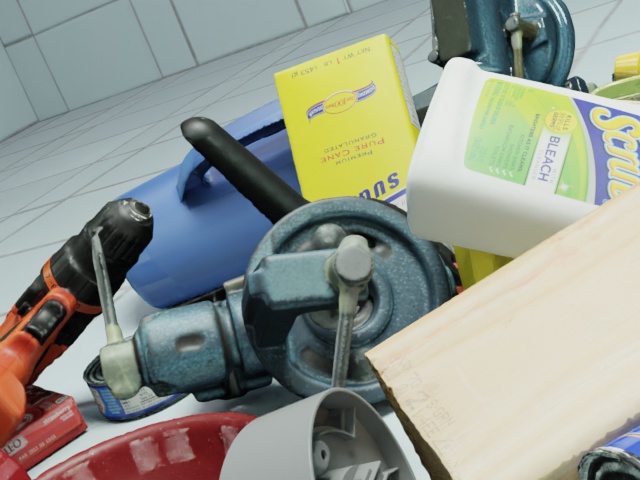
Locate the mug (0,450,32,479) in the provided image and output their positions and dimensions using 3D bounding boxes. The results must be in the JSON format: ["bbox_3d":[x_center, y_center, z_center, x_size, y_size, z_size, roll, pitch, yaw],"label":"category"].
[{"bbox_3d":[-0.186,0.160,0.561,0.117,0.093,0.081,11,16,4],"label":"mug"}]

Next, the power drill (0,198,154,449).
[{"bbox_3d":[-0.187,0.067,0.687,0.185,0.057,0.187,-48,7,26],"label":"power drill"}]

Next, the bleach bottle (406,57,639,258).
[{"bbox_3d":[0.176,-0.025,0.545,0.251,0.068,0.102,12,57,16],"label":"bleach bottle"}]

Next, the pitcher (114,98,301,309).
[{"bbox_3d":[-0.060,-0.038,0.918,0.243,0.149,0.145,-23,15,9],"label":"pitcher"}]

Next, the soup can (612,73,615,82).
[{"bbox_3d":[0.288,-0.116,0.830,0.102,0.068,0.068,-19,16,11],"label":"soup can"}]

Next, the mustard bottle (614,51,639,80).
[{"bbox_3d":[0.301,-0.122,0.737,0.192,0.058,0.096,3,-14,30],"label":"mustard bottle"}]

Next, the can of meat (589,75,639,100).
[{"bbox_3d":[0.235,-0.069,0.719,0.102,0.084,0.057,-11,19,36],"label":"can of meat"}]

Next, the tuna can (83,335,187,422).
[{"bbox_3d":[-0.124,0.094,0.766,0.086,0.034,0.086,-21,16,6],"label":"tuna can"}]

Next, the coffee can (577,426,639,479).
[{"bbox_3d":[0.164,0.076,0.314,0.140,0.103,0.103,-26,16,-10],"label":"coffee can"}]

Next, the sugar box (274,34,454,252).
[{"bbox_3d":[0.032,-0.050,0.773,0.093,0.176,0.048,-18,-16,17],"label":"sugar box"}]

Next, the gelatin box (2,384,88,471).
[{"bbox_3d":[-0.217,0.136,0.760,0.073,0.030,0.089,-33,19,-31],"label":"gelatin box"}]

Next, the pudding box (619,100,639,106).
[{"bbox_3d":[0.186,-0.040,0.657,0.039,0.090,0.113,-20,8,-2],"label":"pudding box"}]

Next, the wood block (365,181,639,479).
[{"bbox_3d":[0.135,0.041,0.404,0.206,0.090,0.090,-31,41,-5],"label":"wood block"}]

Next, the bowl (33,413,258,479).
[{"bbox_3d":[-0.082,0.144,0.497,0.162,0.055,0.162,-17,14,4],"label":"bowl"}]

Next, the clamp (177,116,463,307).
[{"bbox_3d":[-0.005,0.001,0.705,0.210,0.165,0.036,4,31,3],"label":"clamp"}]
